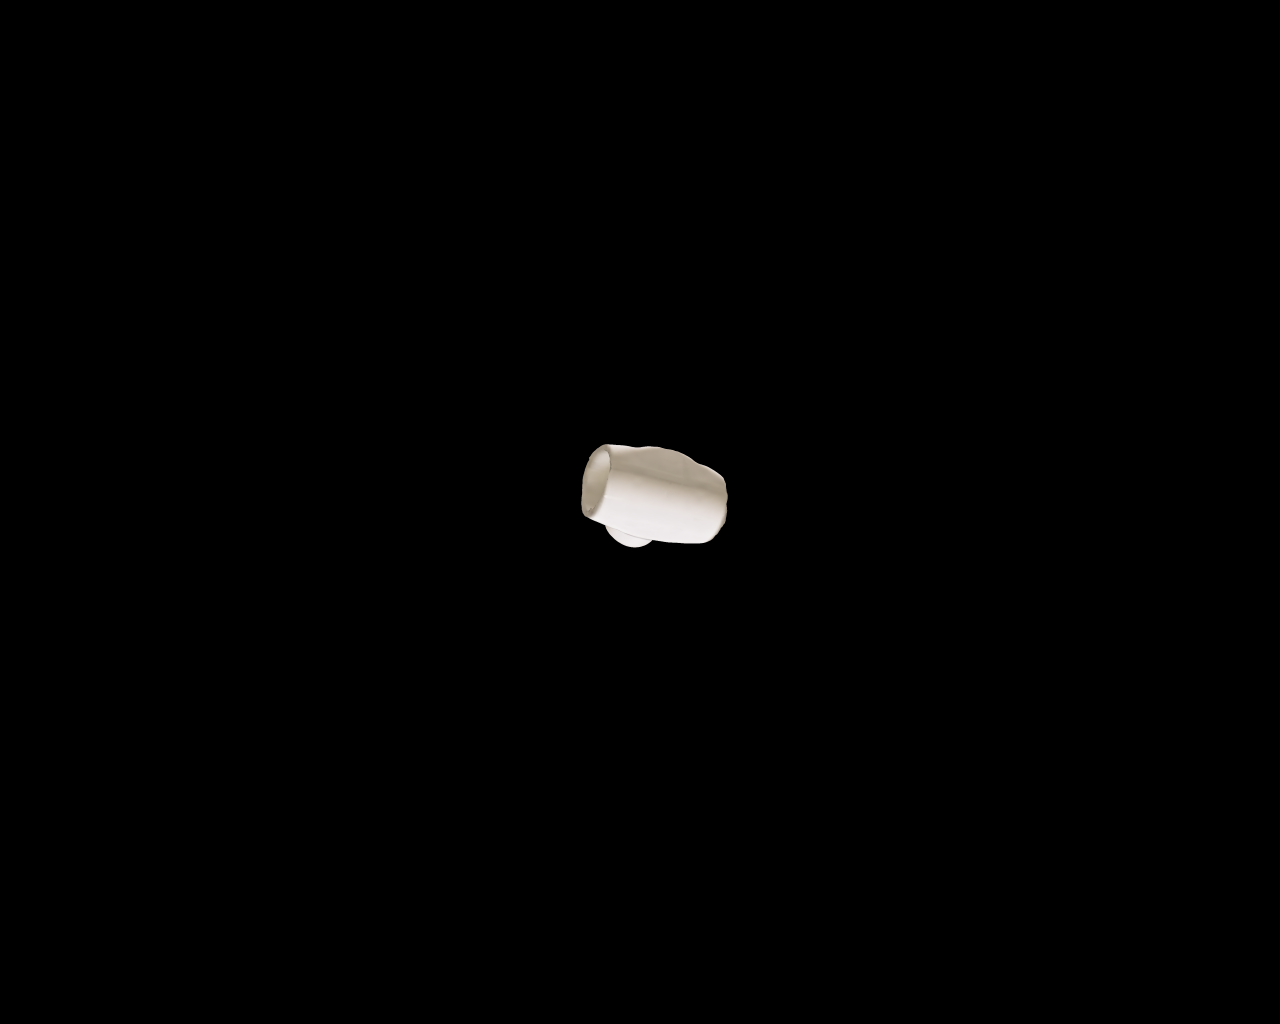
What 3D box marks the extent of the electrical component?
[{"bbox_3d":[0.001,-0.003,0.650,0.077,0.044,0.079,13,-32,-22],"label":"electrical component"}]
